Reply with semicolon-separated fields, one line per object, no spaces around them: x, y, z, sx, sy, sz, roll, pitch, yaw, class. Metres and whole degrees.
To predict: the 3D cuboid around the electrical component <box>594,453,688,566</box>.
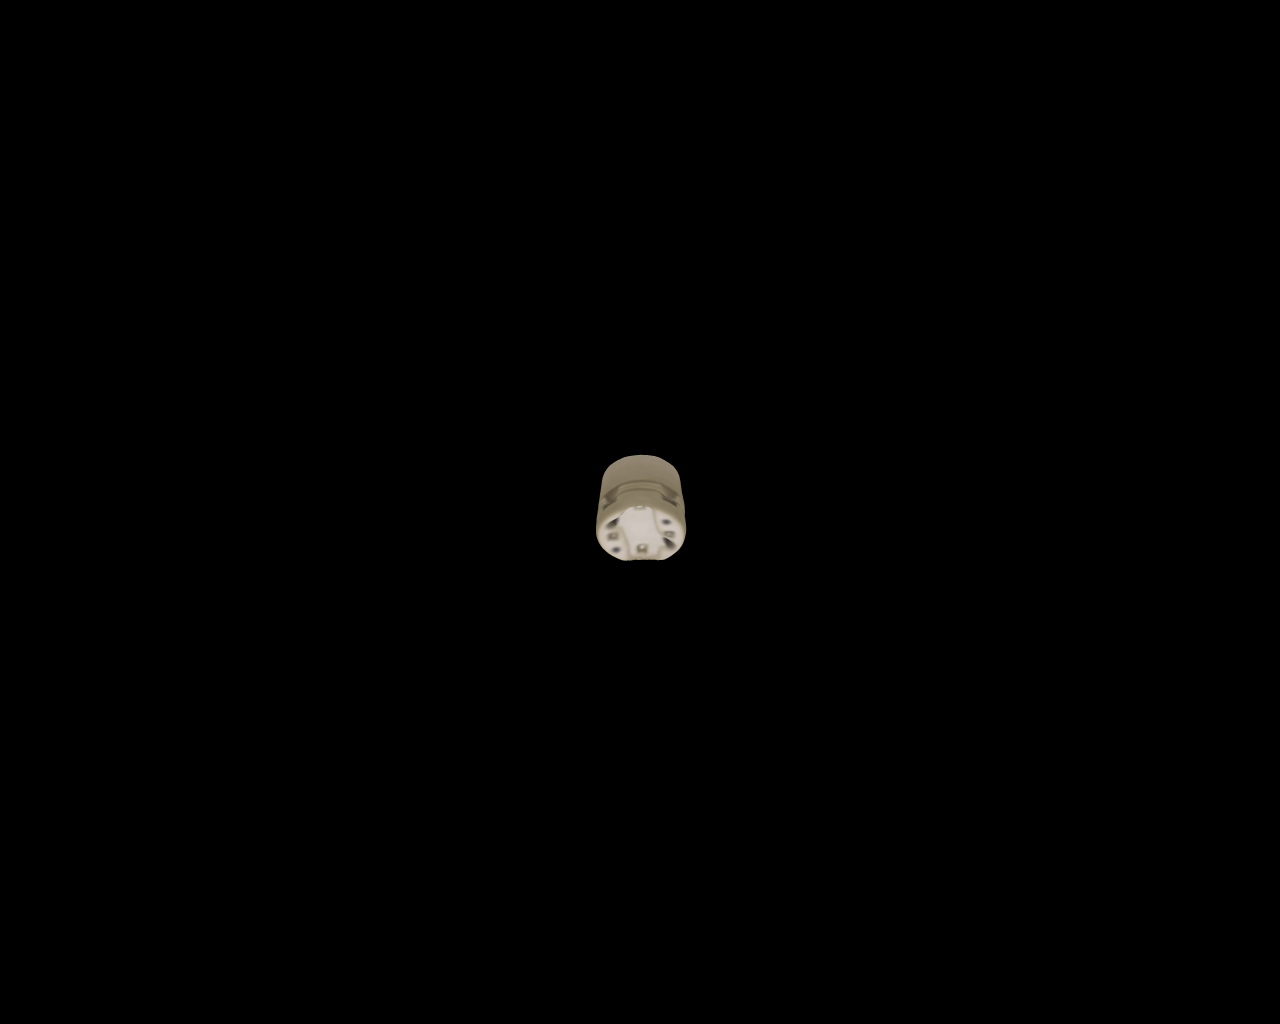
0.001;-0.003;0.650;0.055;0.047;0.055;0;-42;0;electrical component
